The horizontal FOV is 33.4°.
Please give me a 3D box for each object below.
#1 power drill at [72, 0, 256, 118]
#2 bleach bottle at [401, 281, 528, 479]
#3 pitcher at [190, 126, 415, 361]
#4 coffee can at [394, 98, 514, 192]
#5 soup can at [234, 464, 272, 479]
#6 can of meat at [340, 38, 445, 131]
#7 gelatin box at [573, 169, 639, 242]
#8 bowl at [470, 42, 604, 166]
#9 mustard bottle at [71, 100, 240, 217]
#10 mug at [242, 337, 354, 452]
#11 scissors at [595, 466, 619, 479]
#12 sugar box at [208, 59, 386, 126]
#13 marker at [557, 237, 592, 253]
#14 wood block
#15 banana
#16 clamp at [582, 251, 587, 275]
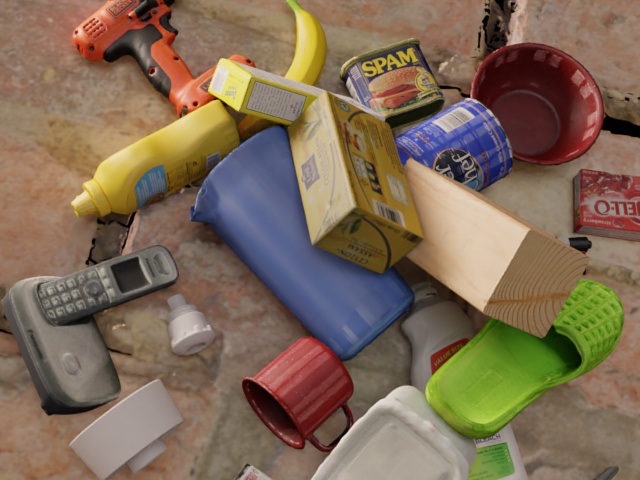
[{"bbox_3d":[-0.165,-0.233,1.244,0.188,0.057,0.184,42,73,12],"label":"power drill"},{"bbox_3d":[0.137,0.165,1.127,0.102,0.068,0.251,-13,69,-11],"label":"bleach bottle"},{"bbox_3d":[-0.007,0.001,1.140,0.149,0.145,0.243,-43,82,9],"label":"pitcher"},{"bbox_3d":[0.130,-0.083,1.199,0.140,0.103,0.103,-30,76,-18],"label":"coffee can"},{"bbox_3d":[-0.050,0.277,1.053,0.102,0.068,0.068,34,68,6],"label":"soup can"},{"bbox_3d":[0.086,-0.179,1.256,0.102,0.057,0.084,-20,75,-15],"label":"can of meat"},{"bbox_3d":[0.344,-0.041,1.250,0.089,0.030,0.073,7,68,-5],"label":"gelatin box"},{"bbox_3d":[0.251,-0.151,1.267,0.162,0.055,0.162,3,69,-7],"label":"bowl"},{"bbox_3d":[-0.181,-0.077,1.158,0.191,0.096,0.058,-31,75,-17],"label":"mustard bottle"},{"bbox_3d":[-0.012,0.162,1.094,0.081,0.093,0.117,-39,85,-24],"label":"mug"},{"bbox_3d":[0.224,0.289,1.113,0.096,0.016,0.201,36,69,7],"label":"scissors"},{"bbox_3d":[-0.025,-0.149,1.173,0.176,0.093,0.048,15,104,-32],"label":"sugar box"},{"bbox_3d":[0.253,0.005,1.226,0.121,0.020,0.020,1,69,-8],"label":"marker"},{"bbox_3d":[0.151,0.004,1.054,0.090,0.206,0.090,23,100,-35],"label":"wood block"},{"bbox_3d":[-0.035,-0.194,1.257,0.070,0.037,0.197,14,67,11],"label":"banana"},{"bbox_3d":[0.218,0.026,1.180,0.171,0.120,0.039,5,91,-37],"label":"clamp"}]
